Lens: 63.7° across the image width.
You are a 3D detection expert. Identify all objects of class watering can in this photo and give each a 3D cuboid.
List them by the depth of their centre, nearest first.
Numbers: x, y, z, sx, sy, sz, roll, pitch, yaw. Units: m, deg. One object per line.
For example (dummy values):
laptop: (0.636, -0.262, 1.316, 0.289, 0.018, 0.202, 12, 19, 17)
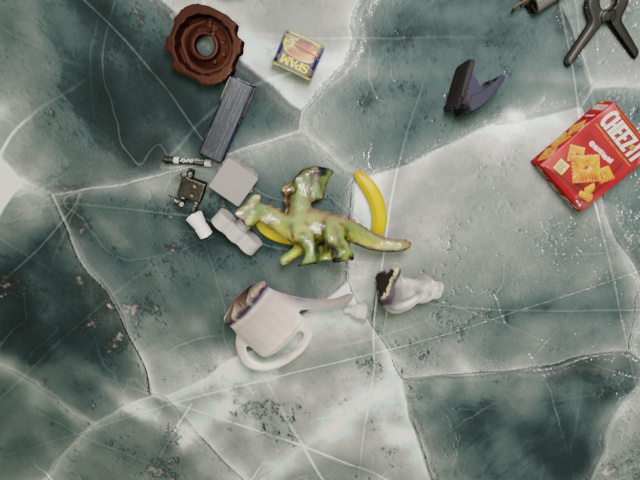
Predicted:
watering can: (-0.100, 0.193, 1.330, 0.345, 0.105, 0.223, -43, 100, 13)

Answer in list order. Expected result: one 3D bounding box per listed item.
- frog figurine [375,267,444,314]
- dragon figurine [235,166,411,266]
frog figurine: (0.229, 0.138, 1.307, 0.159, 0.126, 0.134, 23, 139, -14)
dragon figurine: (0.004, -0.063, 1.247, 0.411, 0.121, 0.244, -8, 86, -7)
